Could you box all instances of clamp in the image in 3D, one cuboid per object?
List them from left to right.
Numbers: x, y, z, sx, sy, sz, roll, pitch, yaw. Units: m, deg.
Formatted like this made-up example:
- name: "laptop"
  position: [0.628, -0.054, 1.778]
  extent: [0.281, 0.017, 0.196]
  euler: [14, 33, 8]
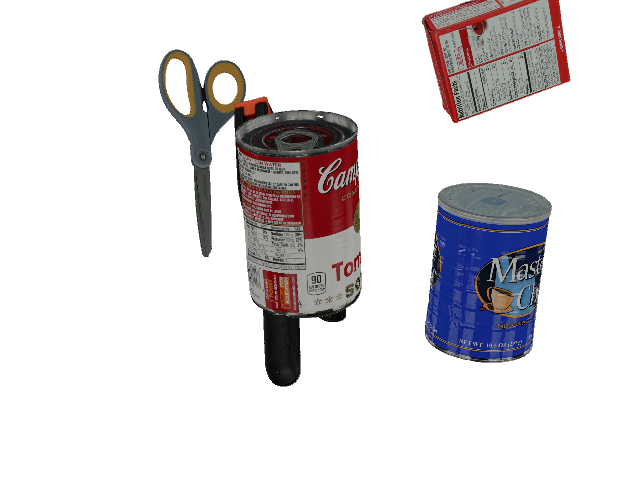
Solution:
- name: "clamp"
  position: [-0.026, -0.006, 0.832]
  extent: [0.036, 0.210, 0.164]
  euler: [-11, 4, 16]

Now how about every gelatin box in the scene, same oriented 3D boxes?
- name: "gelatin box"
  position: [0.120, -0.130, 0.726]
  extent: [0.089, 0.073, 0.030]
  euler: [-20, 38, 1]

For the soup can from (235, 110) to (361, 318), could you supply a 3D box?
- name: "soup can"
  position: [-0.011, -0.015, 0.608]
  extent: [0.068, 0.102, 0.068]
  euler: [-2, 25, 1]

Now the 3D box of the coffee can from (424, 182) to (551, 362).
- name: "coffee can"
  position: [0.154, 0.028, 0.990]
  extent: [0.103, 0.140, 0.103]
  euler: [3, 20, -1]

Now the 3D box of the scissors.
- name: "scissors"
  position: [-0.101, -0.092, 1.040]
  extent: [0.096, 0.202, 0.016]
  euler: [-17, -2, -25]
